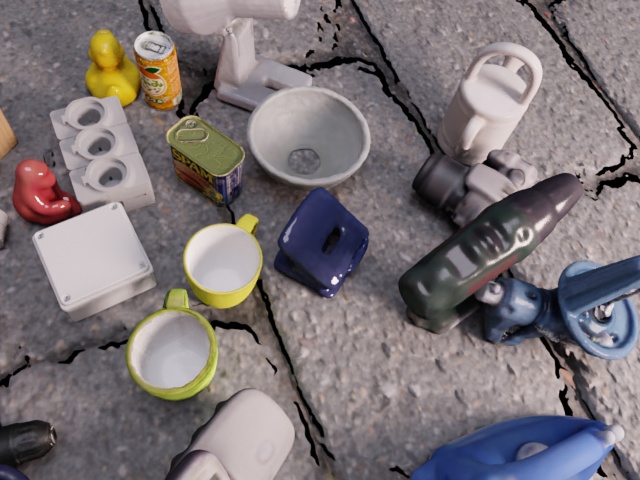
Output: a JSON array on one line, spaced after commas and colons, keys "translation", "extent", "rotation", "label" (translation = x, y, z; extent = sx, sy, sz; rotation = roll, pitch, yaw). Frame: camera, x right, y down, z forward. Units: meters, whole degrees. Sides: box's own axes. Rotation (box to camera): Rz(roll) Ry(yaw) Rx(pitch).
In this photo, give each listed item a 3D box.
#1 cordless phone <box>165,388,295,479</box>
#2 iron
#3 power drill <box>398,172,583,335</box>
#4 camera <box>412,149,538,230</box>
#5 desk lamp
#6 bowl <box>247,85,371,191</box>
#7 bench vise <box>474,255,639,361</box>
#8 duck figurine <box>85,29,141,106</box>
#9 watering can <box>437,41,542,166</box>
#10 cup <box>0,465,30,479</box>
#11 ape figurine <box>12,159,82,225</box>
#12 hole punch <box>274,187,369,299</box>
[{"translation": [-0.088, 0.209, 0.552], "extent": [0.094, 0.185, 0.148], "rotation": [32, 63, 9], "label": "cordless phone"}, {"translation": [0.235, 0.238, 0.607], "extent": [0.259, 0.141, 0.118], "rotation": [-19, 67, -17], "label": "iron"}, {"translation": [0.180, 0.028, 0.669], "extent": [0.230, 0.208, 0.075], "rotation": [-32, 71, -21], "label": "power drill"}, {"translation": [0.208, -0.077, 0.788], "extent": [0.136, 0.101, 0.143], "rotation": [35, 64, 10], "label": "camera"}, {"translation": [-0.108, -0.295, 0.792], "extent": [0.203, 0.213, 0.118], "rotation": [20, 62, 3], "label": "desk lamp"}, {"translation": [-0.017, -0.129, 0.798], "extent": [0.167, 0.075, 0.167], "rotation": [3, 63, -6], "label": "bowl"}, {"translation": [0.294, 0.077, 0.653], "extent": [0.207, 0.220, 0.121], "rotation": [-6, 64, -11], "label": "bench vise"}, {"translation": [-0.300, -0.250, 0.815], "extent": [0.077, 0.086, 0.104], "rotation": [-10, 65, -12], "label": "duck figurine"}, {"translation": [0.241, -0.205, 0.805], "extent": [0.101, 0.194, 0.173], "rotation": [11, 62, -2], "label": "watering can"}, {"translation": [-0.290, 0.266, 0.546], "extent": [0.118, 0.095, 0.091], "rotation": [1, 63, -7], "label": "cup"}, {"translation": [-0.346, -0.065, 0.710], "extent": [0.076, 0.092, 0.077], "rotation": [-12, 65, -13], "label": "ape figurine"}, {"translation": [0.007, 0.003, 0.724], "extent": [0.101, 0.091, 0.109], "rotation": [29, 63, 8], "label": "hole punch"}]
